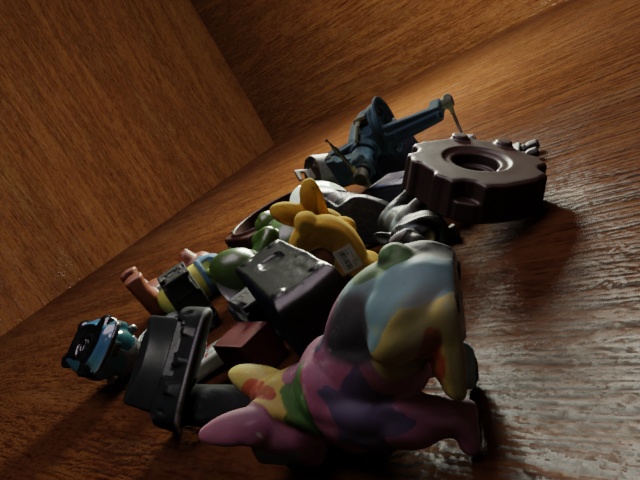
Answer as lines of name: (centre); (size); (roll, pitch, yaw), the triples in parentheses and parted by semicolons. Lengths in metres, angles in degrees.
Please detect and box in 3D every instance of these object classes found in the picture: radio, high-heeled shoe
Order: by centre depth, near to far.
radio: (-0.015, 0.077, 0.592); (0.073, 0.131, 0.230); (-36, 16, -13)
high-heeled shoe: (0.065, -0.049, 0.933); (0.249, 0.086, 0.145); (10, 18, 28)

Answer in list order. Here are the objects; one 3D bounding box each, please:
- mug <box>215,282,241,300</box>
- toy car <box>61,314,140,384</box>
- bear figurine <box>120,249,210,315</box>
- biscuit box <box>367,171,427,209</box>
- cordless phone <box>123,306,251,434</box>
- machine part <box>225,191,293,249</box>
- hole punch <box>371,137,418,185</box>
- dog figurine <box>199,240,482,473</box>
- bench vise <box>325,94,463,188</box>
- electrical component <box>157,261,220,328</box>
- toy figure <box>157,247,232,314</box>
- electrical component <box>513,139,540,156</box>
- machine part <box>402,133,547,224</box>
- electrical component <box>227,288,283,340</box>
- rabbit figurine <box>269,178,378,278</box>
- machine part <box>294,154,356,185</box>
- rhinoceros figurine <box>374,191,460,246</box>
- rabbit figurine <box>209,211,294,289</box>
mug: (-0.136, 0.060, 0.990); (0.107, 0.080, 0.110); (-28, 6, -31)
toy car: (-0.369, 0.197, 0.933); (0.162, 0.102, 0.109); (-12, 53, 45)
bear figurine: (-0.322, 0.073, 1.192); (0.196, 0.131, 0.120); (-41, 23, -14)
biscuit box: (0.163, -0.080, 0.883); (0.059, 0.062, 0.203); (-36, 17, -22)
cordless phone: (-0.123, 0.147, 0.613); (0.184, 0.088, 0.146); (-8, 59, 35)
machine part: (-0.090, -0.026, 1.143); (0.201, 0.087, 0.201); (-37, 16, -26)
hole punch: (0.151, -0.173, 1.113); (0.142, 0.115, 0.092); (-34, 24, -12)
dog figurine: (0.008, 0.101, 0.416); (0.219, 0.191, 0.108); (-10, 27, 15)
bench vise: (0.127, -0.193, 0.974); (0.241, 0.128, 0.224); (-21, 22, 26)
electrical component: (-0.235, 0.102, 0.956); (0.058, 0.114, 0.134); (-32, 17, -13)
toy figure: (-0.245, 0.085, 1.091); (0.180, 0.082, 0.089); (-27, 49, -16)
electrical component: (0.302, -0.130, 0.856); (0.094, 0.021, 0.063); (-20, 19, 32)
machine part: (0.196, -0.082, 0.686); (0.179, 0.056, 0.179); (2, 31, -1)
electrical component: (-0.090, 0.104, 0.764); (0.048, 0.074, 0.119); (-36, 13, -19)
rabbit figurine: (-0.002, -0.002, 0.792); (0.122, 0.162, 0.173); (-39, 8, 15)
machine part: (0.054, -0.157, 1.187); (0.243, 0.079, 0.079); (-11, 6, -27)
rhinoceros figurine: (0.122, -0.014, 0.731); (0.112, 0.073, 0.190); (-28, 15, 3)
rabbit figurine: (-0.089, 0.042, 0.878); (0.170, 0.121, 0.159); (-21, 30, -30)
